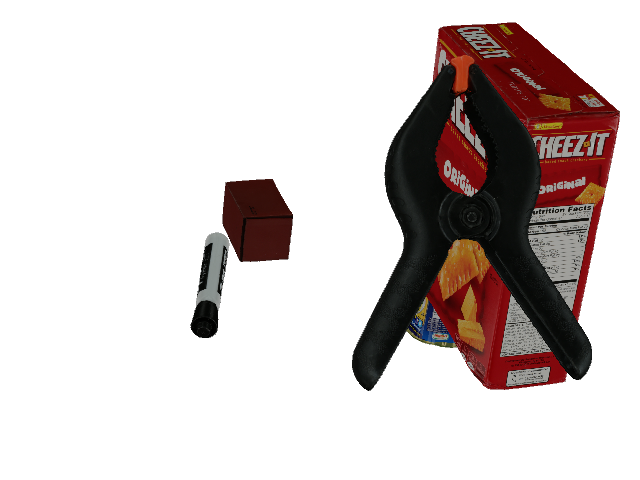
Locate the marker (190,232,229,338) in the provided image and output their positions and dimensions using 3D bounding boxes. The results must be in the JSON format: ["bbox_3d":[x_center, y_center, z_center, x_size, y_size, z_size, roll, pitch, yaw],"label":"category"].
[{"bbox_3d":[-0.080,0.032,0.781,0.020,0.020,0.121,0,30,0],"label":"marker"}]

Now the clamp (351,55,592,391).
[{"bbox_3d":[0.064,-0.004,0.538,0.120,0.171,0.039,-11,-5,-11],"label":"clamp"}]

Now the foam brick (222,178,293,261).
[{"bbox_3d":[-0.064,-0.021,1.074,0.053,0.051,0.078,-4,32,-17],"label":"foam brick"}]

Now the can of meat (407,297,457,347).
[{"bbox_3d":[0.120,0.057,1.128,0.057,0.084,0.102,6,14,-18],"label":"can of meat"}]

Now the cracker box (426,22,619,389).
[{"bbox_3d":[0.127,-0.026,0.763,0.072,0.214,0.164,-6,32,-14],"label":"cracker box"}]
